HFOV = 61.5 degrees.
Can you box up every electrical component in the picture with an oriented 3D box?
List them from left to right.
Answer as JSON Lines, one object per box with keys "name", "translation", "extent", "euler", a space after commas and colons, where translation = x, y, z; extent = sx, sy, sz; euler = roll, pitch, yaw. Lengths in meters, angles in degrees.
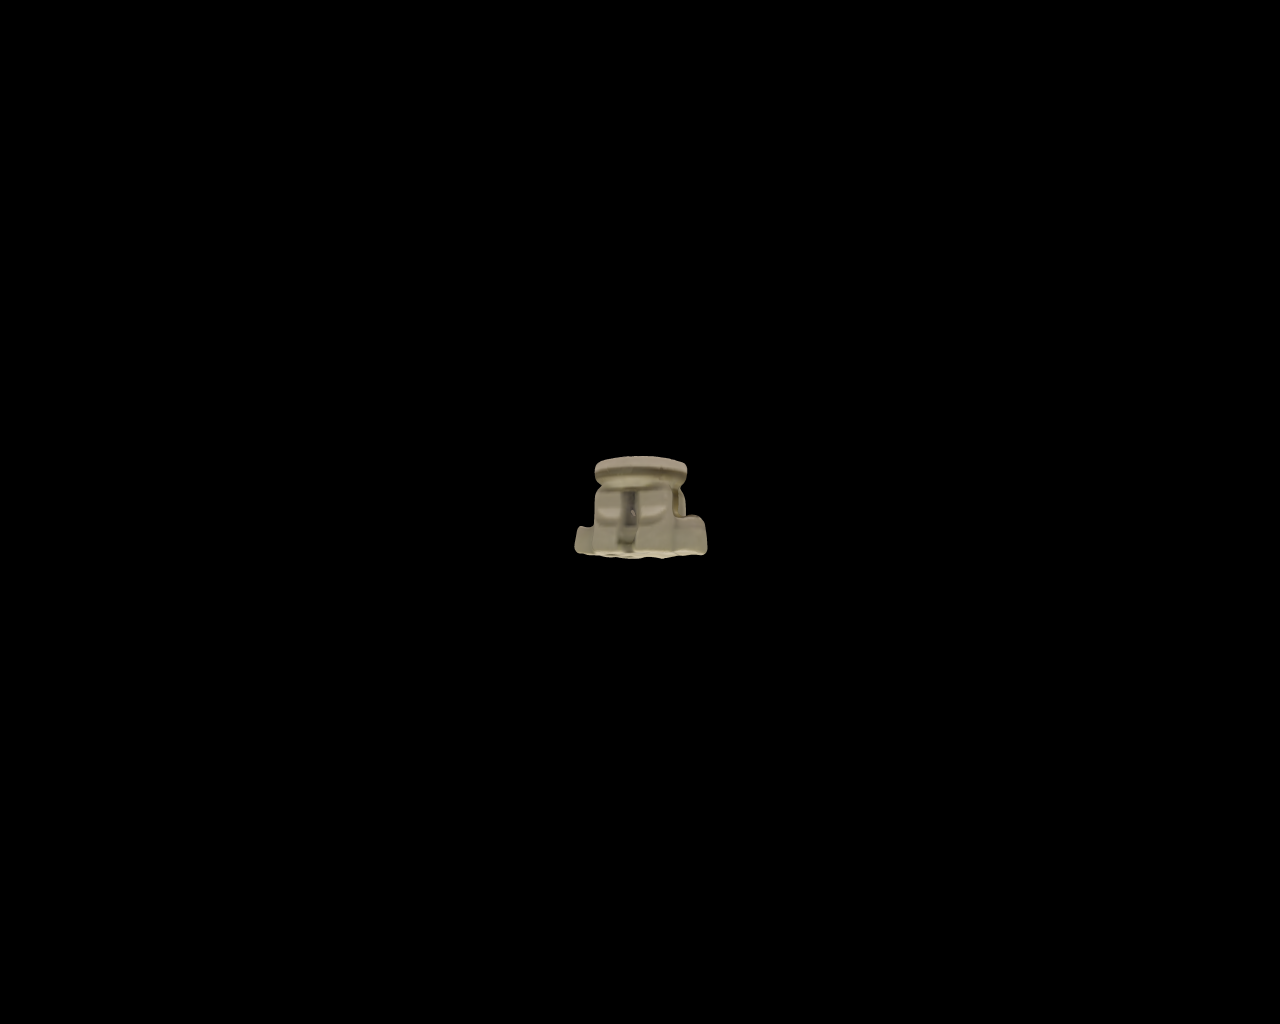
{"name": "electrical component", "translation": [0.001, -0.003, 0.650], "extent": [0.078, 0.057, 0.058], "euler": [-2, -7, 18]}
